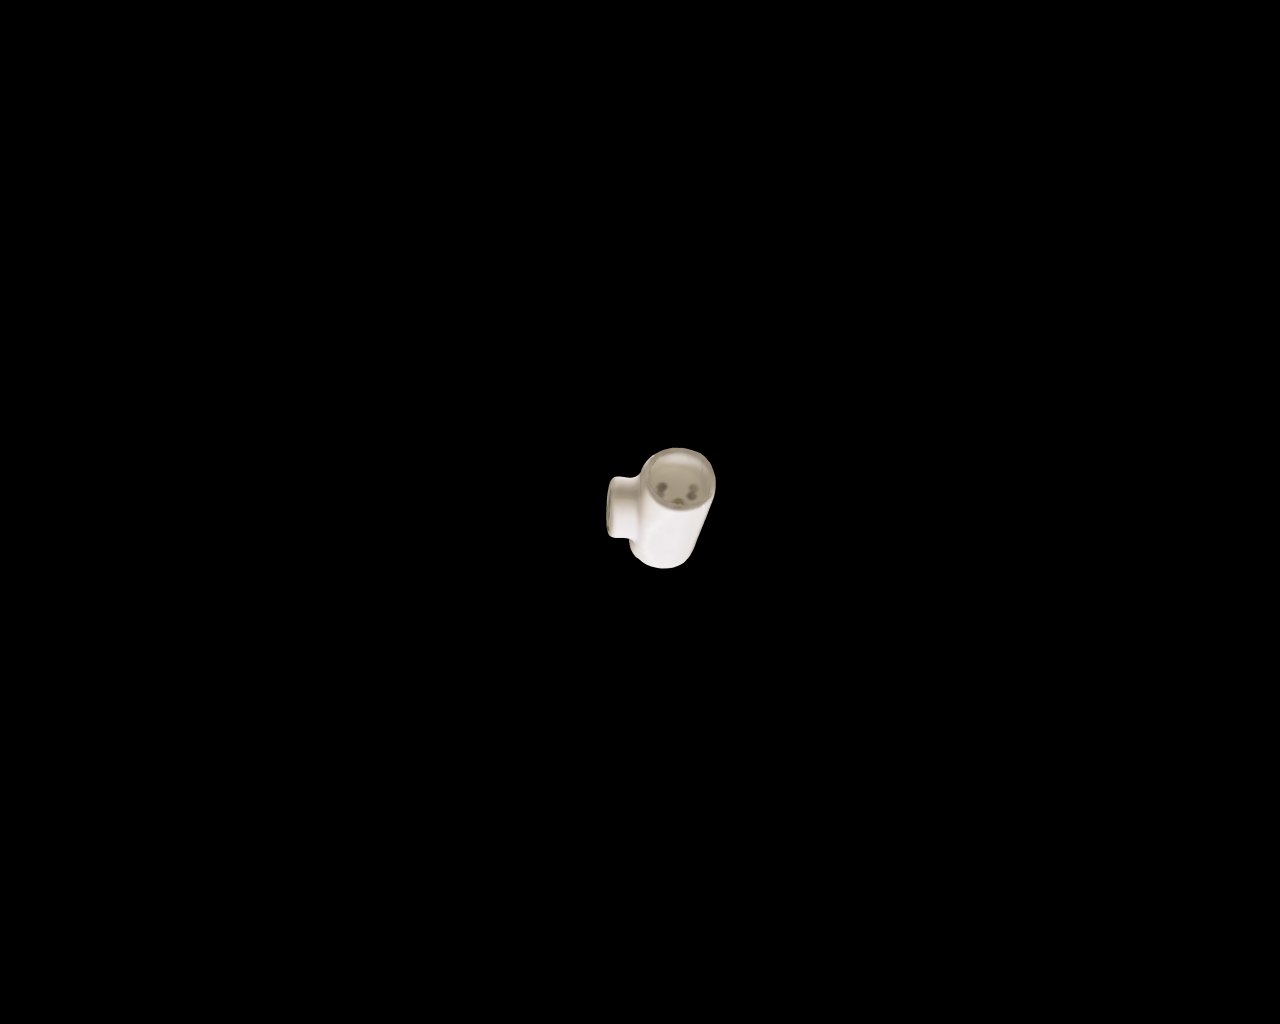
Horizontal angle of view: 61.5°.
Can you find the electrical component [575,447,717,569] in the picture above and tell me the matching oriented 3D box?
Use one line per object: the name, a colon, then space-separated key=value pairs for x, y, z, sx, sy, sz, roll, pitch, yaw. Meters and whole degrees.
electrical component: x=0.001 y=-0.003 z=0.650 sx=0.079 sy=0.044 sz=0.077 roll=4 pitch=-29 yaw=-6
